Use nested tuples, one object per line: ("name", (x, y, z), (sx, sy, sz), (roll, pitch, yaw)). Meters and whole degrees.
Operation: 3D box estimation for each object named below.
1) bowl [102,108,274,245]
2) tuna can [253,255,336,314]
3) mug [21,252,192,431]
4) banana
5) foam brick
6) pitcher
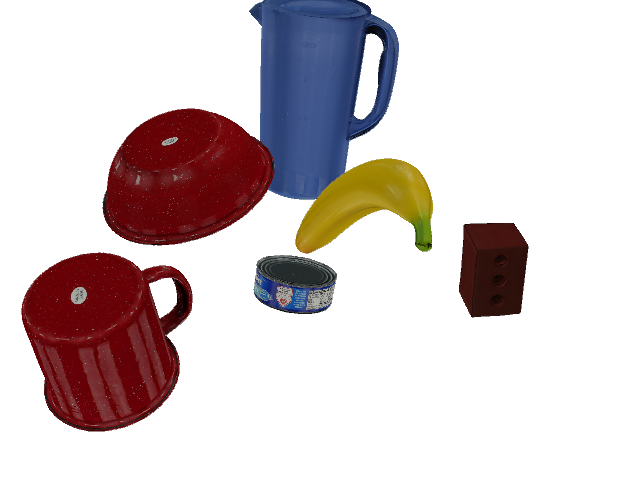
("bowl", (-0.125, -0.068, 0.946), (0.162, 0.055, 0.162), (-10, 40, 8))
("tuna can", (-0.027, 0.046, 1.128), (0.086, 0.034, 0.086), (9, 19, -3))
("mug", (-0.135, 0.057, 0.698), (0.117, 0.081, 0.093), (-30, 47, -22))
("banana", (0.032, -0.026, 0.804), (0.037, 0.069, 0.198), (28, -13, -22))
("foam brick", (0.169, 0.028, 1.047), (0.053, 0.078, 0.051), (-3, 28, -6))
("pitcher", (-0.004, -0.177, 1.318), (0.144, 0.243, 0.149), (-9, 28, -28))
